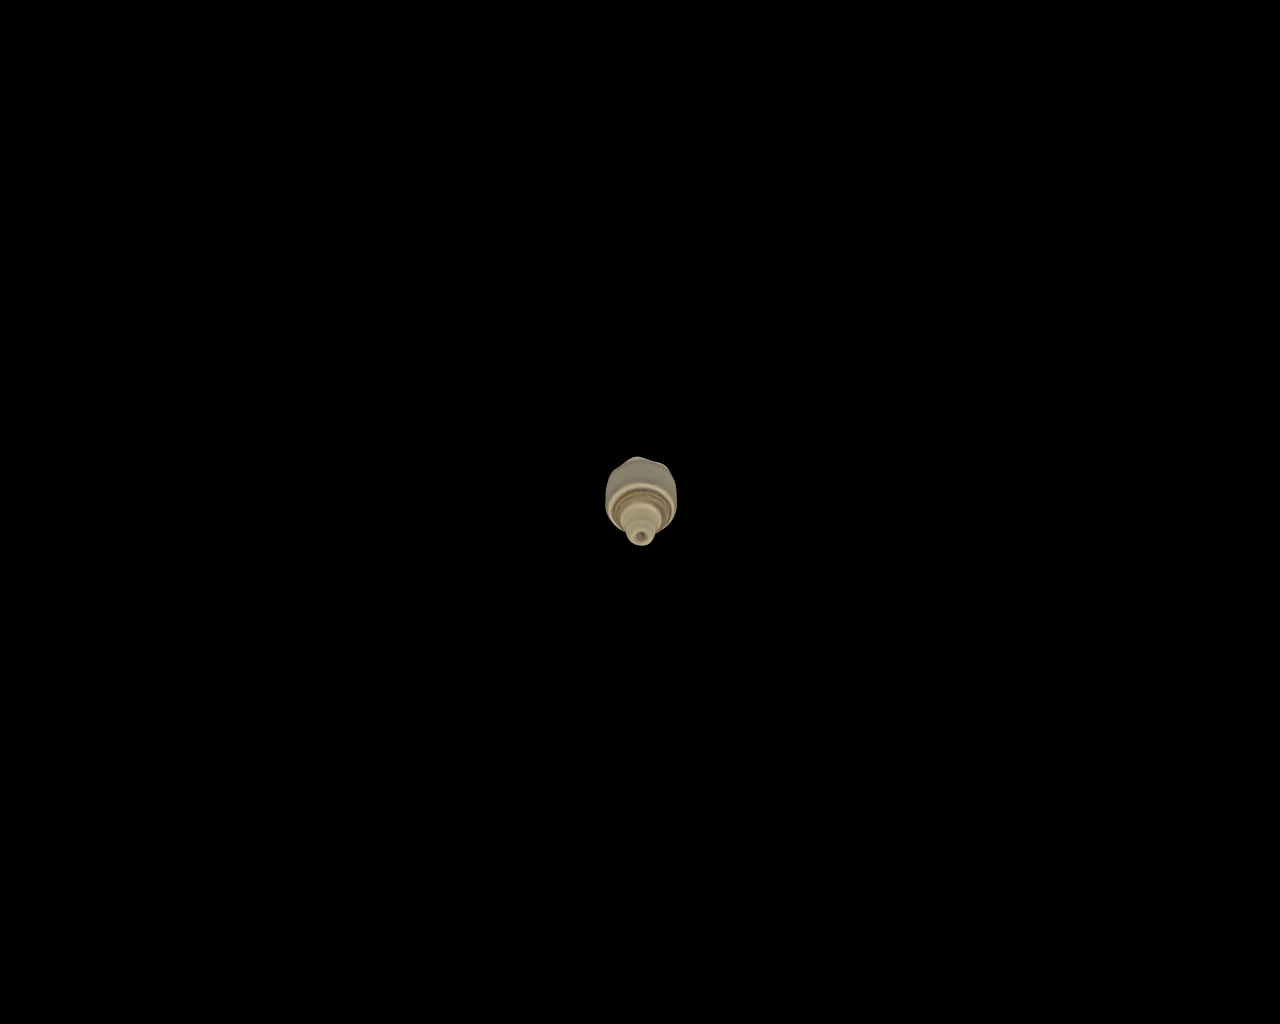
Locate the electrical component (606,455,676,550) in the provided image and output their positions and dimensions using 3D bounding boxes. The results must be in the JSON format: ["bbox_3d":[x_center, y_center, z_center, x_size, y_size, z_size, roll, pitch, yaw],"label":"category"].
[{"bbox_3d":[0.001,-0.003,0.650,0.043,0.043,0.062,0,36,0],"label":"electrical component"}]
